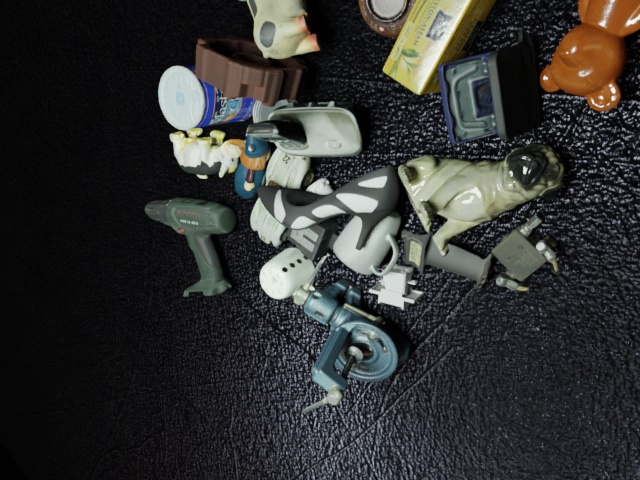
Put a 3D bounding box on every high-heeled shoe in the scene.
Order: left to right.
[{"bbox_3d":[0.004,-0.083,0.838,0.249,0.086,0.145,27,116,25],"label":"high-heeled shoe"}]

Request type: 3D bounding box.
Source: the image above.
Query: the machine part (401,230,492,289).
[{"bbox_3d":[0.191,0.030,0.821,0.139,0.039,0.084,18,139,24],"label":"machine part"}]

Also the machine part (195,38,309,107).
[{"bbox_3d":[-0.109,-0.271,0.853,0.180,0.179,0.056,31,124,22],"label":"machine part"}]

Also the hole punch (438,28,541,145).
[{"bbox_3d":[0.220,-0.186,0.688,0.092,0.116,0.142,0,109,49],"label":"hole punch"}]

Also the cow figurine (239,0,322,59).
[{"bbox_3d":[-0.076,-0.367,0.829,0.127,0.085,0.195,-14,73,15],"label":"cow figurine"}]

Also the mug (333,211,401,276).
[{"bbox_3d":[0.086,-0.002,0.860,0.110,0.081,0.107,52,122,41],"label":"mug"}]

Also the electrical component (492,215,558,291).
[{"bbox_3d":[0.288,0.024,0.757,0.078,0.045,0.102,51,127,7],"label":"electrical component"}]

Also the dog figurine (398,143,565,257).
[{"bbox_3d":[0.219,-0.089,0.753,0.191,0.121,0.172,-28,50,6],"label":"dog figurine"}]

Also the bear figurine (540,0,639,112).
[{"bbox_3d":[0.309,-0.252,0.598,0.120,0.132,0.195,48,126,40],"label":"bear figurine"}]

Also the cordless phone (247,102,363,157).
[{"bbox_3d":[-0.019,-0.167,0.800,0.147,0.184,0.088,3,100,16],"label":"cordless phone"}]

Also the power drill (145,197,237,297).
[{"bbox_3d":[-0.263,0.011,1.123,0.232,0.086,0.207,-3,97,33],"label":"power drill"}]

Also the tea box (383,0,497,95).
[{"bbox_3d":[0.164,-0.282,0.702,0.068,0.098,0.169,39,126,19],"label":"tea box"}]

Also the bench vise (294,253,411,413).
[{"bbox_3d":[0.037,0.164,0.873,0.223,0.241,0.129,41,123,-3],"label":"bench vise"}]

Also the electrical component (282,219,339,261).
[{"bbox_3d":[-0.002,-0.003,0.949,0.119,0.048,0.074,38,125,20],"label":"electrical component"}]

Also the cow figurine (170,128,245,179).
[{"bbox_3d":[-0.206,-0.156,1.022,0.168,0.068,0.098,17,121,33],"label":"cow figurine"}]

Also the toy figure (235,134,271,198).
[{"bbox_3d":[-0.118,-0.138,0.956,0.064,0.058,0.154,59,149,24],"label":"toy figure"}]

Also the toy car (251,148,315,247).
[{"bbox_3d":[-0.071,-0.077,0.964,0.074,0.056,0.201,36,123,19],"label":"toy car"}]
